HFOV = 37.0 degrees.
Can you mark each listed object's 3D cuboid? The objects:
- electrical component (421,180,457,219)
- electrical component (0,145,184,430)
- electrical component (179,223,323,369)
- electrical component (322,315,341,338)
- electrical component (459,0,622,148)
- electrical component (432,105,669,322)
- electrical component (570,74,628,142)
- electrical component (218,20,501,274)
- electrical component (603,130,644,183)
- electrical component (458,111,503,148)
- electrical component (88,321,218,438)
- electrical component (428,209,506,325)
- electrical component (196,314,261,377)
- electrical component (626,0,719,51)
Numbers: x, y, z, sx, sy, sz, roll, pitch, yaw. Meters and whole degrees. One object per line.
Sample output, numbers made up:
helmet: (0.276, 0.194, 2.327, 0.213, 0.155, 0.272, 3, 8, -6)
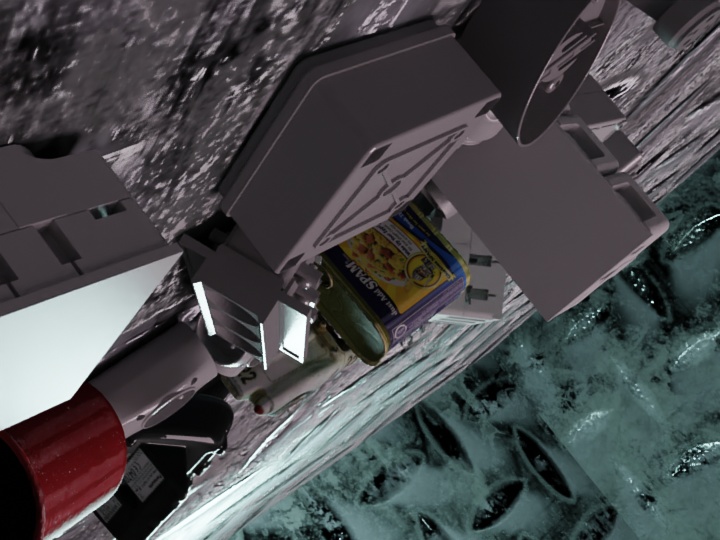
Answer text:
electrical component: (0.082, -0.075, 0.800, 0.077, 0.043, 0.079, -38, 169, 0)
electrical component: (-0.164, 0.025, 0.355, 0.186, 0.060, 0.105, -25, 163, -51)
electrical component: (-0.058, 0.009, 0.626, 0.063, 0.079, 0.121, -58, 175, -16)
electrical component: (0.000, 0.000, 0.792, 0.096, 0.061, 0.061, -32, 168, -31)
electrical component: (0.102, -0.124, 0.591, 0.099, 0.064, 0.099, -36, 160, -16)
electrical component: (0.118, -0.056, 0.709, 0.089, 0.150, 0.062, -44, 167, 28)
electrical component: (0.147, -0.113, 0.829, 0.096, 0.061, 0.061, -17, 157, -47)
electrical component: (-0.001, -0.062, 0.542, 0.109, 0.056, 0.108, -28, 166, -43)
electrical component: (0.204, -0.102, 0.946, 0.061, 0.096, 0.062, -40, 169, 7)
electrical component: (0.068, -0.098, 0.661, 0.043, 0.043, 0.062, -31, 169, -34)
electrical component: (-0.138, 0.078, 0.708, 0.077, 0.044, 0.079, -34, 169, -20)
electrical component: (0.078, -0.003, 0.894, 0.062, 0.089, 0.150, 6, 175, -2)
electrical component: (-0.086, 0.049, 0.758, 0.079, 0.044, 0.077, -44, 168, 25)
electrical component: (0.218, -0.187, 0.749, 0.045, 0.055, 0.045, -37, 169, -8)
